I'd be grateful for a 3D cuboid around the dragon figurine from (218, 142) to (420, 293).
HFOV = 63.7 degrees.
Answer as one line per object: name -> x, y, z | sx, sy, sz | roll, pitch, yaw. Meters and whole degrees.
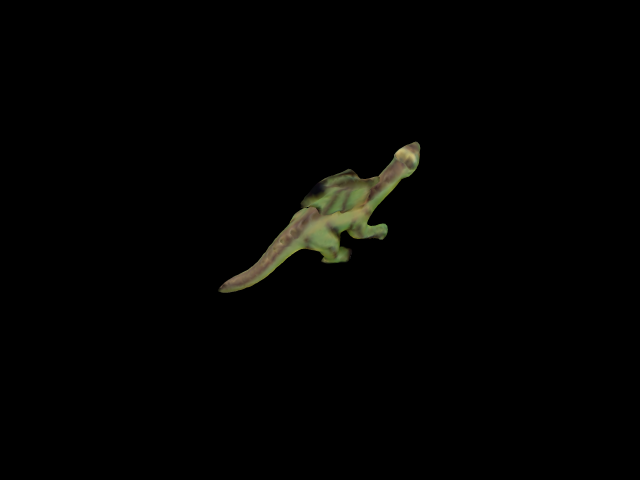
dragon figurine -> 0.003, -0.043, 0.850 | 0.413, 0.124, 0.238 | -31, -21, -14
